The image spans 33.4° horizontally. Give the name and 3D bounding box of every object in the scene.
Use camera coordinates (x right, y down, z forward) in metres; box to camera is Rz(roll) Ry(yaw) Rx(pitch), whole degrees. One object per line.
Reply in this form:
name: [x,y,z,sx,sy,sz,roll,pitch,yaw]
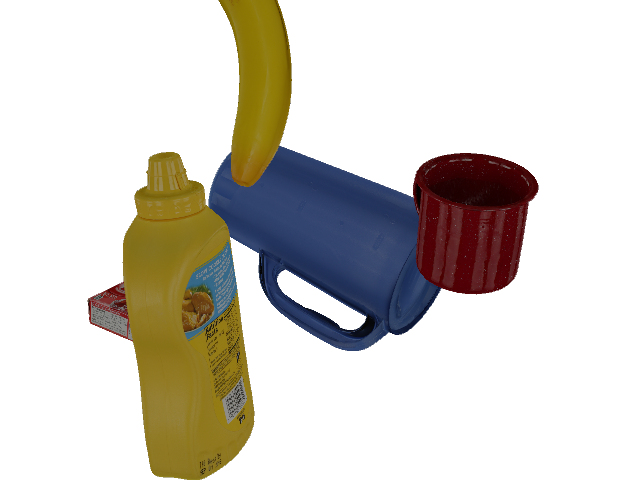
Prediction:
mug: [0.110,-0.017,0.839,0.093,0.081,0.117,-18,36,-30]
pitcher: [0.003,-0.004,1.079,0.243,0.145,0.149,26,27,25]
gelatin box: [-0.162,0.066,1.003,0.089,0.030,0.073,18,27,28]
mustard bottle: [-0.082,0.041,0.647,0.058,0.192,0.096,2,21,20]
banana: [-0.055,-0.137,0.756,0.069,0.198,0.037,-20,-13,7]
